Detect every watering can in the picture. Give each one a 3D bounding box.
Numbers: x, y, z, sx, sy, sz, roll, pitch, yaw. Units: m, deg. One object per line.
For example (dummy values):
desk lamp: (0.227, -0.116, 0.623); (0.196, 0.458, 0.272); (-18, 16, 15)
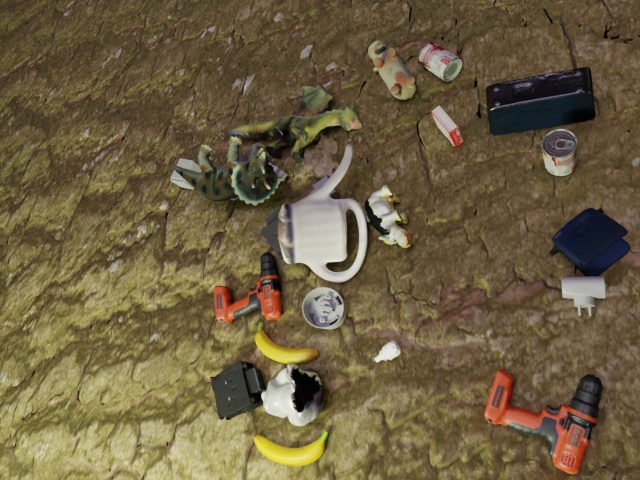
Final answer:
watering can: (0.004, -0.065, 1.296); (0.224, 0.103, 0.349); (-4, 86, -4)

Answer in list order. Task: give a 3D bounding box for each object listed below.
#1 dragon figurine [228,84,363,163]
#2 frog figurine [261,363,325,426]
dragon figurine: (-0.066, -0.365, 1.523); (0.413, 0.119, 0.247); (20, 63, 30)
frog figurine: (-0.065, 0.372, 1.214); (0.139, 0.123, 0.156); (61, 139, 22)
